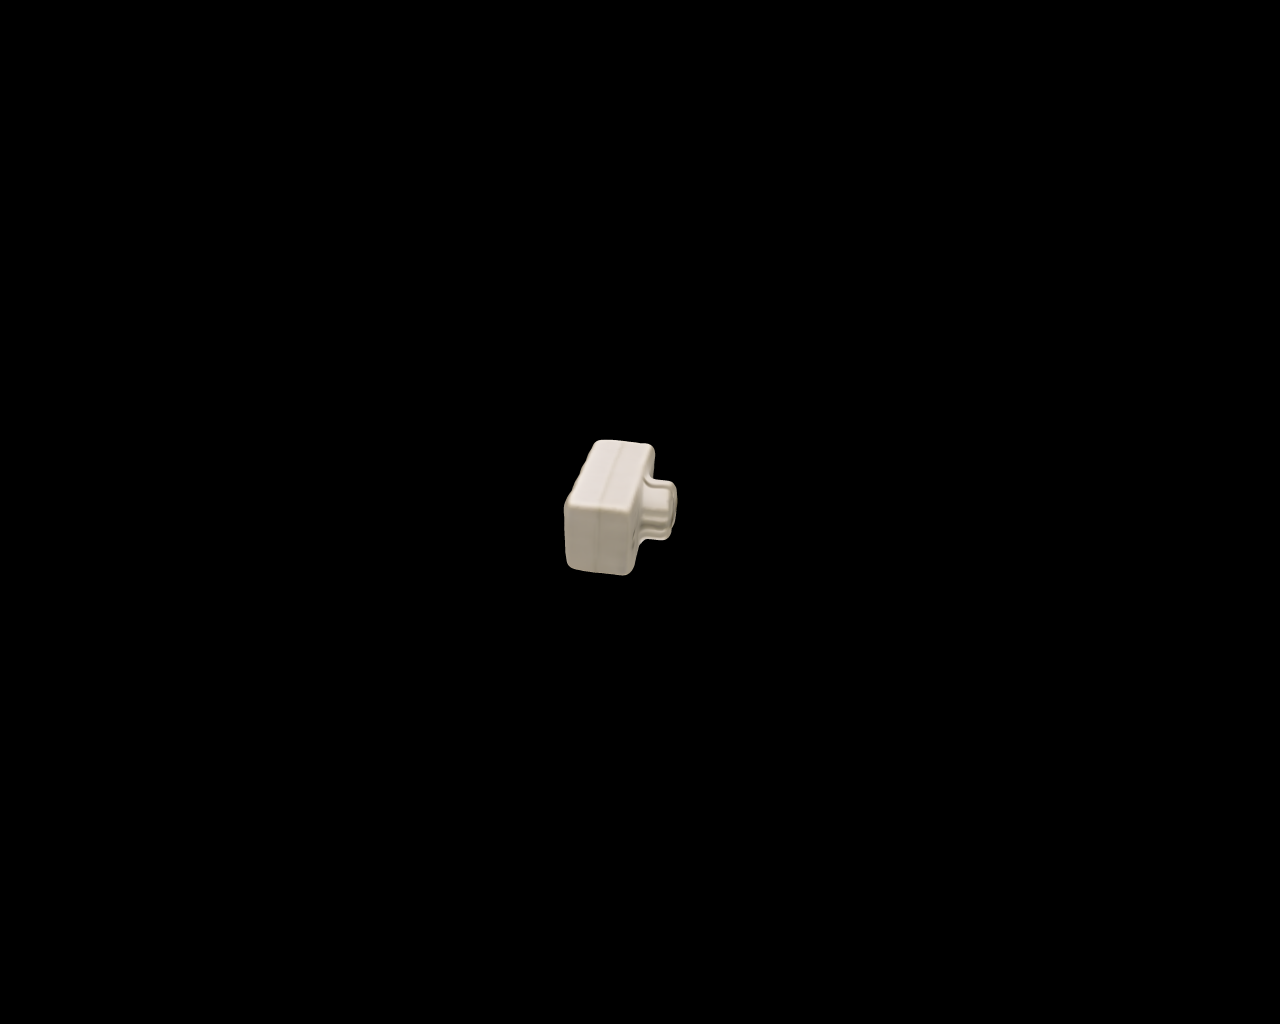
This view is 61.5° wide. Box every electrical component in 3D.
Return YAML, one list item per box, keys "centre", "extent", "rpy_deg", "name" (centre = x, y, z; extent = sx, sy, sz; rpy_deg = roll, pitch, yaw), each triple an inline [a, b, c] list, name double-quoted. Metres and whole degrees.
- centre: [0.001, -0.003, 0.650]
  extent: [0.076, 0.047, 0.083]
  rpy_deg: [6, 33, 9]
  name: "electrical component"
